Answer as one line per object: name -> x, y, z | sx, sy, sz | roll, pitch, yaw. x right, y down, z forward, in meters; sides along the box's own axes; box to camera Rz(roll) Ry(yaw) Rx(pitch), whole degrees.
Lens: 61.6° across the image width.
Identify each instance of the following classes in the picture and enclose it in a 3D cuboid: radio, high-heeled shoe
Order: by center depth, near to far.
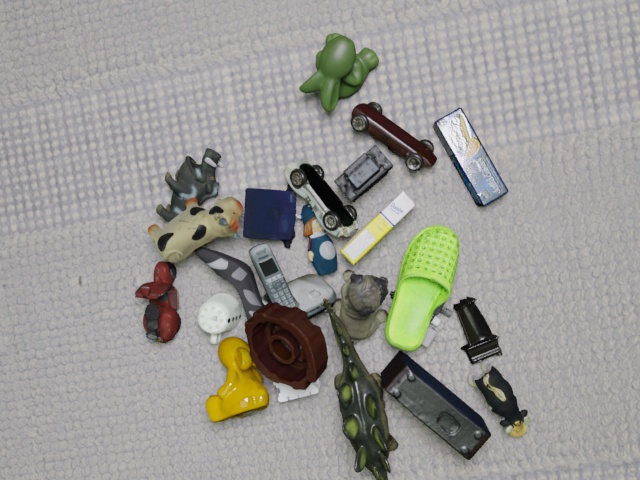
radio -> 0.234, 0.334, 1.099 | 0.230, 0.131, 0.073 | 38, 95, 3
high-heeled shoe -> -0.182, 0.123, 1.157 | 0.249, 0.086, 0.145 | 28, 90, -4

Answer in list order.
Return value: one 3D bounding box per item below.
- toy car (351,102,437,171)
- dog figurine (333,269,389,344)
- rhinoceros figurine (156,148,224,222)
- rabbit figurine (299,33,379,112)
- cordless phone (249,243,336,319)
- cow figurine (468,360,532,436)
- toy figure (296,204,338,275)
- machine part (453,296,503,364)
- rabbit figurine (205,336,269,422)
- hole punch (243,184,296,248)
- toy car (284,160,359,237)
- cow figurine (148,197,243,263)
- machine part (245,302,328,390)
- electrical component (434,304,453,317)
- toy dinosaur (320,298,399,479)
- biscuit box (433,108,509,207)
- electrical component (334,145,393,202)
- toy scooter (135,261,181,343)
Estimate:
toy car -> 0.151, -0.211, 1.110 | 0.202, 0.089, 0.053 | 37, 129, 2
dog figurine -> 0.078, 0.145, 1.080 | 0.121, 0.190, 0.172 | 1, 94, 6
rhinoceros figurine -> -0.278, -0.112, 1.168 | 0.112, 0.073, 0.190 | 25, 95, 6
rabbit figurine -> 0.027, -0.347, 1.075 | 0.121, 0.170, 0.159 | 38, 95, 4
cordless phone -> -0.064, 0.082, 1.123 | 0.146, 0.089, 0.184 | -24, 89, -28
cow figurine -> 0.380, 0.335, 1.100 | 0.068, 0.098, 0.167 | -35, 88, 0
toy figure -> -0.002, -0.004, 1.149 | 0.058, 0.064, 0.154 | -14, 95, 31
machine part -> 0.326, 0.188, 1.130 | 0.084, 0.039, 0.138 | -21, 92, 12
rabbit figurine -> -0.174, 0.282, 1.142 | 0.162, 0.122, 0.173 | -44, 53, 41
hole punch -> -0.109, -0.055, 1.146 | 0.116, 0.092, 0.142 | 3, 89, 3
toy car -> 0.004, -0.086, 1.123 | 0.202, 0.073, 0.056 | 52, 131, 12
cow figurine -> -0.245, -0.024, 1.102 | 0.195, 0.085, 0.127 | -34, 49, -3
machine part -> -0.064, 0.202, 1.036 | 0.180, 0.056, 0.179 | 18, 125, 29
electrical component -> 0.247, 0.122, 1.143 | 0.094, 0.021, 0.063 | 31, 94, 5
toy dinosaur -> 0.085, 0.330, 1.083 | 0.105, 0.198, 0.471 | -21, 92, 3
biscuit box -> 0.309, -0.168, 1.105 | 0.063, 0.059, 0.202 | -30, 89, 7
electrical component -> 0.089, -0.133, 1.095 | 0.115, 0.134, 0.058 | -43, 87, 9
toy scooter -> -0.351, 0.140, 1.156 | 0.075, 0.135, 0.183 | 1, 94, 5
